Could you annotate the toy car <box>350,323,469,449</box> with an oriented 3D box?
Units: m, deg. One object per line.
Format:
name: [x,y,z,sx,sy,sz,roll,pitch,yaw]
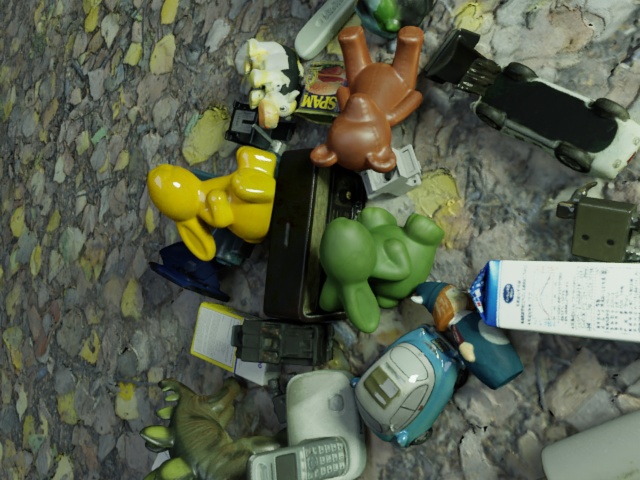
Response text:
toy car: [0.099,0.182,0.657,0.109,0.103,0.161,48,114,32]

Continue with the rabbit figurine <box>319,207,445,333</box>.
rabbit figurine: [0.052,0.026,0.675,0.121,0.170,0.159,25,98,39]

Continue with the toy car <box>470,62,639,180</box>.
toy car: [0.259,-0.138,0.608,0.202,0.056,0.073,43,103,39]

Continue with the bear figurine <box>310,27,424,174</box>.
bear figurine: [0.059,-0.178,0.686,0.120,0.196,0.131,9,131,20]

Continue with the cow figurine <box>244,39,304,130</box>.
cow figurine: [-0.067,-0.247,0.867,0.068,0.098,0.167,117,145,-57]

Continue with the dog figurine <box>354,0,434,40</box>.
dog figurine: [0.057,-0.392,0.710,0.109,0.219,0.191,-1,82,42]

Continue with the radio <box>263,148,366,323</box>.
radio: [-0.002,-0.002,0.748,0.073,0.131,0.229,4,85,39]

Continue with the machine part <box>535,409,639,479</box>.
machine part: [0.303,0.202,0.505,0.243,0.079,0.079,-38,61,28]

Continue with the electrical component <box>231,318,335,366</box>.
electrical component: [-0.053,0.140,0.751,0.134,0.115,0.058,2,81,12]

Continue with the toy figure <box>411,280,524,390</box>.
toy figure: [0.172,0.101,0.633,0.058,0.064,0.155,-42,60,10]

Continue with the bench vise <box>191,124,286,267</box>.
bench vise: [-0.153,-0.078,0.894,0.241,0.128,0.223,19,93,35]

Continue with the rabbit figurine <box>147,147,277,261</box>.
rabbit figurine: [-0.153,-0.058,0.752,0.122,0.173,0.162,-97,20,-44]

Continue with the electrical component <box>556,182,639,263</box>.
electrical component: [0.304,-0.019,0.564,0.102,0.045,0.078,9,117,42]

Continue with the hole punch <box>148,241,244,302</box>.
hole punch: [-0.208,0.043,0.923,0.142,0.115,0.092,25,91,38]

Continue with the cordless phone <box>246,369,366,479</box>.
cordless phone: [-0.028,0.246,0.695,0.089,0.184,0.146,-16,73,41]

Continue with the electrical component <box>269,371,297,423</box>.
electrical component: [-0.042,0.247,0.803,0.063,0.021,0.094,-26,77,27]

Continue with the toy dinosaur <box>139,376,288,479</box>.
toy dinosaur: [-0.136,0.328,0.752,0.472,0.198,0.105,29,122,43]

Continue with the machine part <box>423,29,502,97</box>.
machine part: [0.176,-0.222,0.675,0.084,0.039,0.139,-44,30,20]

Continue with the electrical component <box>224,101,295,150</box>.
electrical component: [-0.103,-0.192,0.915,0.119,0.047,0.074,23,98,40]
